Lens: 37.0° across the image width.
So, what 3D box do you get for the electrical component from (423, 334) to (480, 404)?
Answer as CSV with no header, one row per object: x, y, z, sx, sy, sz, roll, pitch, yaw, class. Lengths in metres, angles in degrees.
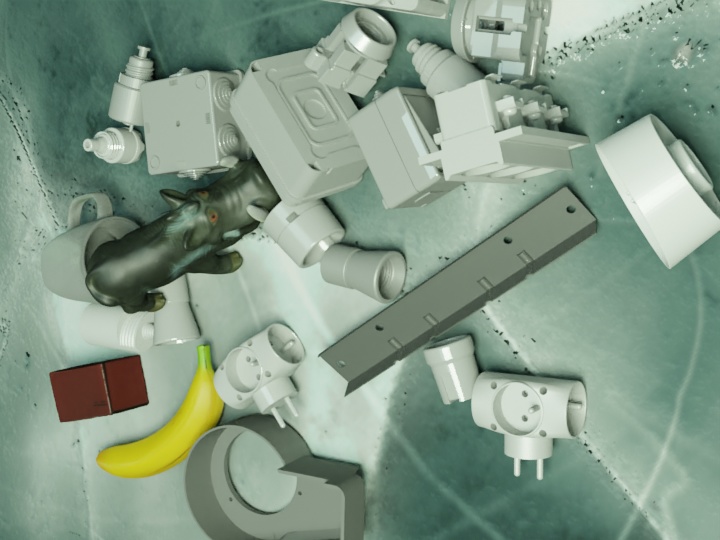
0.076,0.079,0.853,0.040,0.040,0.046,-17,92,33,electrical component

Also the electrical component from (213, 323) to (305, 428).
-0.081,0.101,0.950,0.077,0.044,0.079,-40,74,29,electrical component

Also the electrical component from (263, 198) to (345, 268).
-0.046,-0.035,0.909,0.047,0.055,0.055,50,118,14,electrical component

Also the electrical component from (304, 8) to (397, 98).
-0.003,-0.175,0.859,0.055,0.066,0.048,-46,42,39,electrical component

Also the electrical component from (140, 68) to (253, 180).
-0.149,-0.131,0.967,0.100,0.048,0.099,-4,93,33,electrical component

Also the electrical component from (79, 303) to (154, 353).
-0.227,0.056,1.039,0.081,0.043,0.043,5,98,32,electrical component

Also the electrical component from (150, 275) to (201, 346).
-0.176,0.035,1.007,0.044,0.044,0.065,-14,83,33,electrical component

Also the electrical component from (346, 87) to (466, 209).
0.040,-0.103,0.843,0.061,0.062,0.096,-30,79,31,electrical component

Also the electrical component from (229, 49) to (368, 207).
-0.047,-0.116,0.882,0.113,0.078,0.057,59,143,13,electrical component

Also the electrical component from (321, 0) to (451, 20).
-0.015,-0.269,0.861,0.186,0.060,0.105,17,104,30,electrical component

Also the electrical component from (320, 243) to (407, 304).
0.000,0.000,0.892,0.065,0.044,0.044,14,102,35,electrical component

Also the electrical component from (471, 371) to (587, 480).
0.128,0.120,0.820,0.077,0.044,0.079,3,97,32,electrical component

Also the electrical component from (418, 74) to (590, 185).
0.102,-0.098,0.768,0.079,0.121,0.063,-14,85,32,electrical component

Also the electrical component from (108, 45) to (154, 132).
-0.210,-0.170,1.007,0.040,0.040,0.078,24,107,28,electrical component

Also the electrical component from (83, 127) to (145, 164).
-0.235,-0.118,1.015,0.035,0.061,0.035,4,97,32,electrical component

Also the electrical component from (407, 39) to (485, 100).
0.066,-0.151,0.833,0.078,0.040,0.040,46,116,21,electrical component

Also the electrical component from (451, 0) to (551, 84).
0.104,-0.180,0.797,0.057,0.058,0.078,13,105,28,electrical component

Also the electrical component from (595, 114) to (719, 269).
0.201,-0.054,0.728,0.064,0.099,0.099,-36,76,24,electrical component
